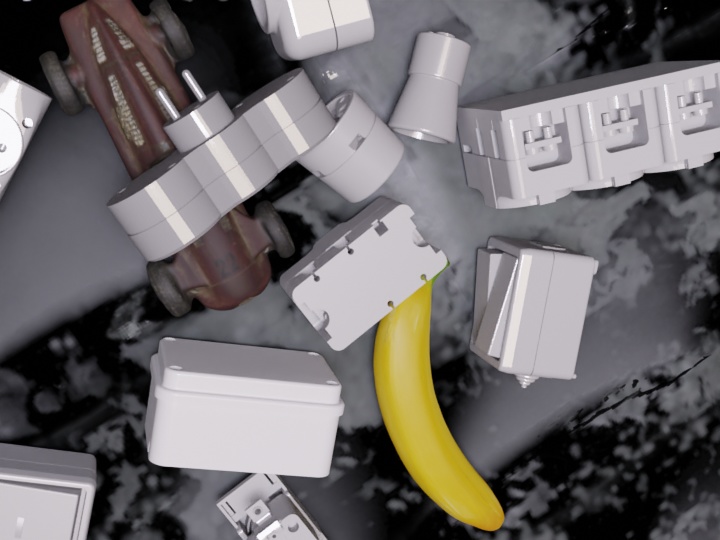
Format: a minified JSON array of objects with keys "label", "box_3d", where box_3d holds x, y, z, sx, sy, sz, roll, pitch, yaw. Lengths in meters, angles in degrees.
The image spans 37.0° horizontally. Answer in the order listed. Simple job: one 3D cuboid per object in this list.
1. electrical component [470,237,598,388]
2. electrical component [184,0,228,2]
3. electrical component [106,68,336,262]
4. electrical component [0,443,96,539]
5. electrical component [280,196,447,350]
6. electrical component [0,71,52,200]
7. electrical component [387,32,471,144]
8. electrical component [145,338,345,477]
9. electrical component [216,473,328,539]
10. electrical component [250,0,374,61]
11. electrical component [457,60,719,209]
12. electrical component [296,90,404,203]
[{"label":"electrical component","box_3d":[0.108,0.030,0.706,0.061,0.062,0.096,7,98,-15]},{"label":"electrical component","box_3d":[-0.102,-0.187,0.617,0.078,0.057,0.058,37,90,-17]},{"label":"electrical component","box_3d":[-0.084,-0.074,0.596,0.138,0.052,0.073,-41,109,-23]},{"label":"electrical component","box_3d":[-0.211,0.144,0.648,0.096,0.061,0.061,10,97,-15]},{"label":"electrical component","box_3d":[0.000,0.000,0.677,0.089,0.056,0.050,-39,106,-5]},{"label":"electrical component","box_3d":[-0.229,-0.083,0.611,0.079,0.044,0.077,27,92,-17]},{"label":"electrical component","box_3d":[0.046,-0.116,0.676,0.044,0.044,0.065,13,92,-16]},{"label":"electrical component","box_3d":[-0.073,0.083,0.663,0.113,0.078,0.057,7,101,-15]},{"label":"electrical component","box_3d":[-0.051,0.171,0.691,0.042,0.064,0.081,-37,106,-4]},{"label":"electrical component","box_3d":[-0.035,-0.175,0.638,0.059,0.054,0.095,-17,104,-10]},{"label":"electrical component","box_3d":[0.147,-0.087,0.680,0.150,0.089,0.061,-14,103,-11]},{"label":"electrical component","box_3d":[-0.006,-0.075,0.663,0.047,0.055,0.055,41,89,-21]}]
